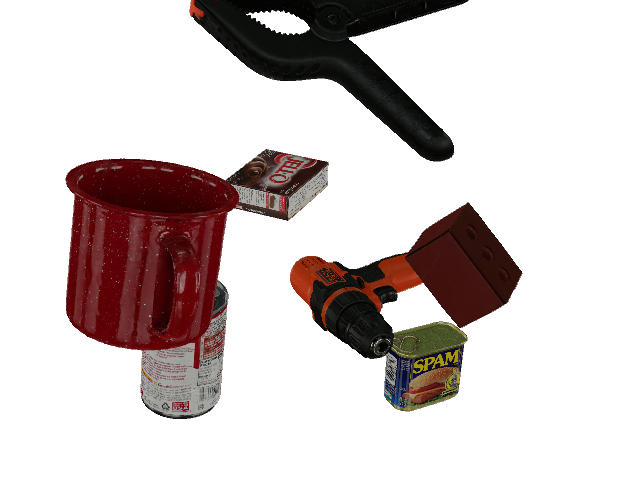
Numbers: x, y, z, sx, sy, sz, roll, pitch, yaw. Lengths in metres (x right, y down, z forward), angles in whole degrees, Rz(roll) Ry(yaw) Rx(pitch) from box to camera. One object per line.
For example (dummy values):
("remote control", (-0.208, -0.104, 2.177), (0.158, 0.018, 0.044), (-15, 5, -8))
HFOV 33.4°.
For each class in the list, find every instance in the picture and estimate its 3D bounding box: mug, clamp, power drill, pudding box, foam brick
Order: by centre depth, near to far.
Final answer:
("mug", (-0.090, 0.012, 0.576), (0.093, 0.081, 0.117), (-2, 23, -29))
("clamp", (0.010, -0.138, 0.756), (0.210, 0.164, 0.036), (8, -30, -6))
("foam brick", (0.117, 0.021, 0.869), (0.051, 0.078, 0.052), (-33, 9, 36))
("power drill", (0.082, 0.051, 1.090), (0.187, 0.057, 0.185), (-11, 28, -22))
("pudding box", (-0.053, -0.070, 1.311), (0.090, 0.039, 0.113), (12, 33, 23))

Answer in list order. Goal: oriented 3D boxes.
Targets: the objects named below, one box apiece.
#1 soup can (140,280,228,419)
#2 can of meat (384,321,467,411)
("soup can", (-0.111, 0.085, 0.866), (0.068, 0.102, 0.068), (5, 29, -3))
("can of meat", (0.129, 0.157, 1.330), (0.101, 0.084, 0.058), (-11, 29, -27))
